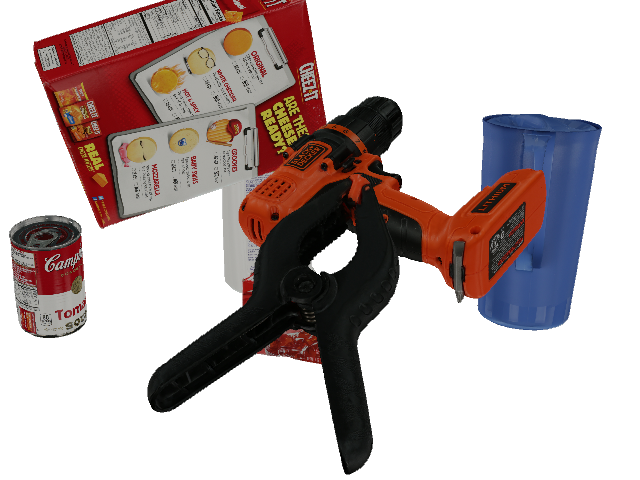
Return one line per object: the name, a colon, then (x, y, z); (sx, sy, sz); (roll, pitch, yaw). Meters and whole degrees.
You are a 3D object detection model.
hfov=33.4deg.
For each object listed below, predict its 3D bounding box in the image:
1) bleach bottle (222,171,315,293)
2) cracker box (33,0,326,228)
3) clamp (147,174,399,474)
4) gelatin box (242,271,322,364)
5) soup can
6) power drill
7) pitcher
bleach bottle: (-0.054, -0.073, 1.142); (0.102, 0.251, 0.068); (-6, 17, -24)
cracker box: (-0.110, -0.118, 0.889); (0.213, 0.164, 0.072); (-20, 48, -8)
clamp: (0.001, 0.041, 0.562); (0.120, 0.171, 0.039); (25, -26, 18)
gelatin box: (-0.029, 0.072, 0.998); (0.089, 0.073, 0.030); (7, 17, 18)
soup can: (-0.266, 0.036, 1.045); (0.068, 0.102, 0.068); (2, 28, -1)
power drill: (0.061, -0.037, 0.766); (0.188, 0.057, 0.184); (17, 45, 31)
pitcher: (0.243, -0.022, 1.232); (0.149, 0.243, 0.145); (-6, 17, -31)
